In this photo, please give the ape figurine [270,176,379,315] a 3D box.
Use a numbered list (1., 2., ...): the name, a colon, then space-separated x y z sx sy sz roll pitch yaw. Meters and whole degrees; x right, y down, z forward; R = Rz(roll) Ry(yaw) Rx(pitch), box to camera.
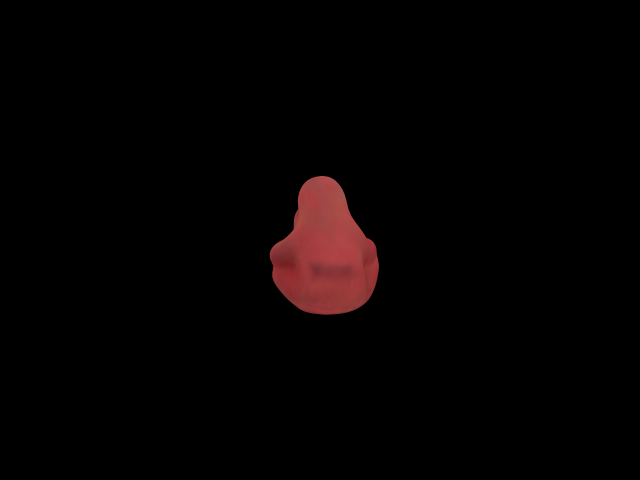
1. ape figurine: 0.004 0.001 0.400 0.078 0.092 0.076 0 9 0
